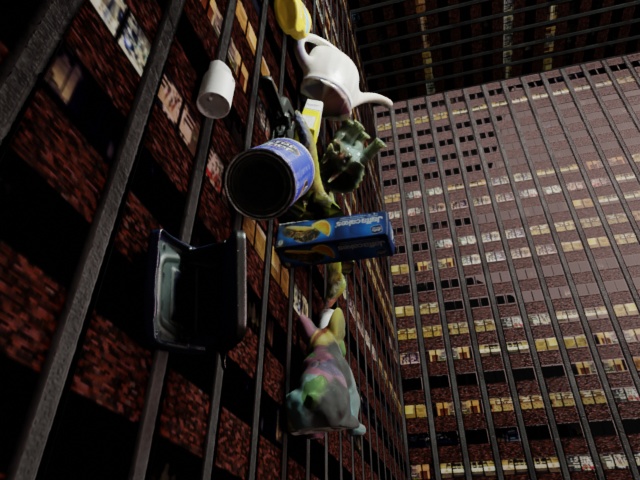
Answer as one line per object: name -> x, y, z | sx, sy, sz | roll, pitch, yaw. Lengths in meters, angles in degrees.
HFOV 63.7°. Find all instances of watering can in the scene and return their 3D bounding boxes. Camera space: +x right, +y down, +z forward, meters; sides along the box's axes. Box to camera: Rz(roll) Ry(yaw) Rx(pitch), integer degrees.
watering can -> 0.064, -0.402, 1.362 | 0.344, 0.230, 0.102 | 32, -40, -26

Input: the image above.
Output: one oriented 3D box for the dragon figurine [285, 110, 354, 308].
dragon figurine -> 0.003, -0.054, 1.080 | 0.122, 0.409, 0.243 | -6, 3, 6
